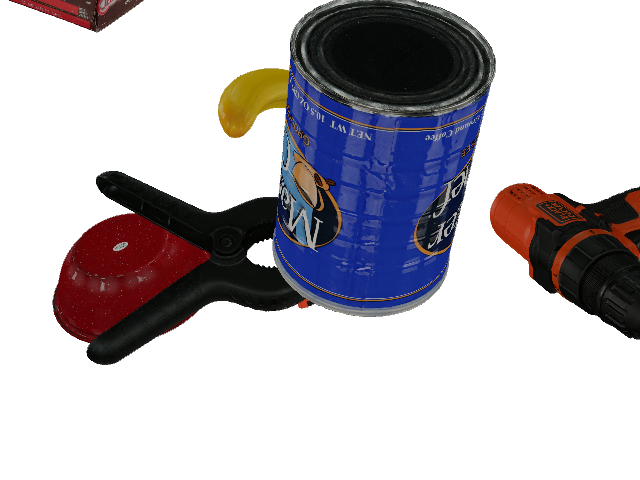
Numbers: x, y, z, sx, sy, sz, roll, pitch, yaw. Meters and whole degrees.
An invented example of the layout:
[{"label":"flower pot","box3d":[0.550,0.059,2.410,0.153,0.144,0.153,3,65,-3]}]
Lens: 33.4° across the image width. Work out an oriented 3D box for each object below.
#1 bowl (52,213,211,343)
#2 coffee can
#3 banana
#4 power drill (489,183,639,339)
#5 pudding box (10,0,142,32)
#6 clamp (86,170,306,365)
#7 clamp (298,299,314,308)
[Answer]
[{"label":"bowl","box3d":[-0.182,0.024,1.010,0.162,0.055,0.162,-7,41,6]},{"label":"coffee can","box3d":[0.030,-0.043,0.570,0.102,0.140,0.103,4,43,-4]},{"label":"banana","box3d":[-0.045,-0.128,0.970,0.070,0.037,0.197,36,26,19]},{"label":"power drill","box3d":[0.234,-0.002,0.731,0.187,0.057,0.185,-10,29,-18]},{"label":"pudding box","box3d":[-0.180,-0.206,0.813,0.090,0.039,0.113,22,36,10]},{"label":"clamp","box3d":[-0.075,0.003,0.799,0.210,0.164,0.036,-10,-32,-6]},{"label":"clamp","box3d":[0.027,0.016,1.229,0.120,0.039,0.171,-5,35,28]}]
